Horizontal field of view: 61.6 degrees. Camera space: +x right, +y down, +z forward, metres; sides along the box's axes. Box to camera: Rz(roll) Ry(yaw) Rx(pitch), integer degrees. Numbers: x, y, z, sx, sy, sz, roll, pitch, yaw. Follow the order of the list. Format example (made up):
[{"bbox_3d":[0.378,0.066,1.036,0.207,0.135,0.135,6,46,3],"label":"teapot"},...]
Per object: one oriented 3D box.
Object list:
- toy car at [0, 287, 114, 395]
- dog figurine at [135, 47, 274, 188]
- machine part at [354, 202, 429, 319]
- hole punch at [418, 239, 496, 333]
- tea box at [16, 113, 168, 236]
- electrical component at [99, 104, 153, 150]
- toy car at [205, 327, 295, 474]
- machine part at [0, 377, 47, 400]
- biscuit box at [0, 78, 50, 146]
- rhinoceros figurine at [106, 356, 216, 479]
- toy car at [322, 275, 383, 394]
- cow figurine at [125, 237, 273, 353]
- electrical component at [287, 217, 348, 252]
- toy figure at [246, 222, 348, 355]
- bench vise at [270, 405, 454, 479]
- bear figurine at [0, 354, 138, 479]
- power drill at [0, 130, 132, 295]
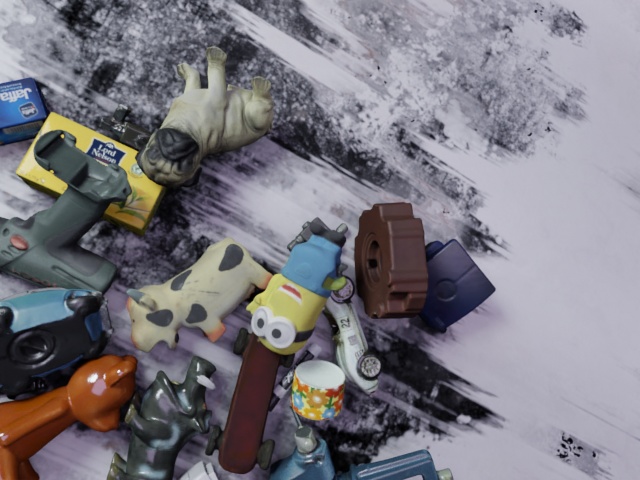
[{"bbox_3d":[-0.340,0.101,0.640,0.162,0.103,0.109,-22,126,-30],"label":"toy car"},{"bbox_3d":[-0.147,-0.135,0.737,0.172,0.121,0.190,25,68,-30],"label":"dog figurine"},{"bbox_3d":[0.096,0.031,0.772,0.056,0.179,0.179,-1,82,-13],"label":"machine part"},{"bbox_3d":[0.192,0.068,0.836,0.116,0.092,0.142,-42,98,-14],"label":"hole punch"},{"bbox_3d":[-0.297,-0.085,0.724,0.169,0.068,0.098,23,76,-11],"label":"tea box"},{"bbox_3d":[-0.247,-0.150,0.748,0.102,0.078,0.045,25,94,-16],"label":"electrical component"},{"bbox_3d":[-0.092,0.212,0.738,0.089,0.053,0.202,13,63,-4],"label":"toy car"},{"bbox_3d":[-0.421,0.168,0.667,0.139,0.039,0.084,-12,94,-20],"label":"machine part"},{"bbox_3d":[-0.458,-0.151,0.691,0.203,0.059,0.062,-19,88,-18],"label":"biscuit box"},{"bbox_3d":[-0.200,0.241,0.700,0.112,0.073,0.190,25,76,-10],"label":"rhinoceros figurine"},{"bbox_3d":[0.036,0.129,0.785,0.056,0.073,0.201,-19,87,-13],"label":"toy car"},{"bbox_3d":[-0.174,0.075,0.729,0.195,0.085,0.127,-44,101,-15],"label":"cow figurine"},{"bbox_3d":[-0.002,-0.002,0.822,0.094,0.021,0.063,-44,95,-17],"label":"electrical component"},{"bbox_3d":[-0.021,0.069,0.719,0.089,0.082,0.180,32,85,-41],"label":"toy figure"},{"bbox_3d":[0.058,0.331,0.728,0.241,0.129,0.223,-16,94,0],"label":"bench vise"},{"bbox_3d":[-0.307,0.223,0.653,0.196,0.120,0.132,-18,91,-23],"label":"bear figurine"},{"bbox_3d":[-0.340,-0.029,0.649,0.232,0.086,0.207,33,114,-17],"label":"power drill"}]
